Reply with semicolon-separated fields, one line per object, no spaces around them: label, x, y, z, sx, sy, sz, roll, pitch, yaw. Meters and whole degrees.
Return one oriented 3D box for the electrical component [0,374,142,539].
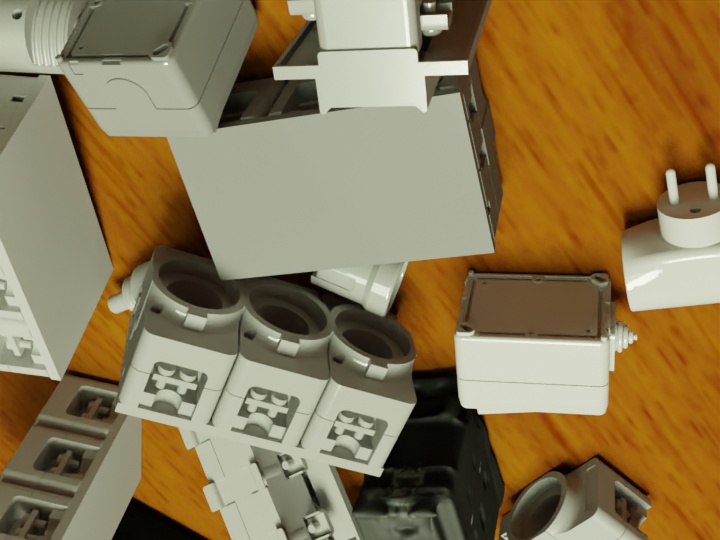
electrical component;-0.195;0.150;0.690;0.062;0.150;0.089;12;126;4

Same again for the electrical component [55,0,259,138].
electrical component;-0.092;-0.114;0.523;0.062;0.096;0.061;4;147;21

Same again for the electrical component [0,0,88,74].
electrical component;-0.173;-0.125;0.560;0.081;0.043;0.043;4;125;11

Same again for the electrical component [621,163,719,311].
electrical component;0.173;-0.019;0.548;0.077;0.043;0.079;-7;122;18

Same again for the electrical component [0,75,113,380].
electrical component;-0.196;-0.022;0.590;0.062;0.089;0.150;6;138;10

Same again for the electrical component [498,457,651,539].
electrical component;0.132;0.166;0.682;0.056;0.050;0.089;38;124;-14

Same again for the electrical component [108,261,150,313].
electrical component;-0.127;0.012;0.650;0.061;0.035;0.035;-19;117;28

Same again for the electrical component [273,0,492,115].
electrical component;0.014;-0.121;0.468;0.079;0.121;0.063;1;122;13

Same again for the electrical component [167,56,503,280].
electrical component;-0.009;-0.054;0.557;0.150;0.061;0.089;-6;122;18

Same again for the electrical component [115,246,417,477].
electrical component;-0.050;0.046;0.596;0.150;0.089;0.061;17;117;-16

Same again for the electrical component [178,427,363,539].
electrical component;-0.058;0.126;0.657;0.079;0.063;0.121;-30;78;30

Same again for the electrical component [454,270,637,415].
electrical component;0.104;0.043;0.596;0.096;0.061;0.061;1;124;13

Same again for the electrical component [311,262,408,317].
electrical component;0.000;0.000;0.607;0.046;0.040;0.040;21;127;6
